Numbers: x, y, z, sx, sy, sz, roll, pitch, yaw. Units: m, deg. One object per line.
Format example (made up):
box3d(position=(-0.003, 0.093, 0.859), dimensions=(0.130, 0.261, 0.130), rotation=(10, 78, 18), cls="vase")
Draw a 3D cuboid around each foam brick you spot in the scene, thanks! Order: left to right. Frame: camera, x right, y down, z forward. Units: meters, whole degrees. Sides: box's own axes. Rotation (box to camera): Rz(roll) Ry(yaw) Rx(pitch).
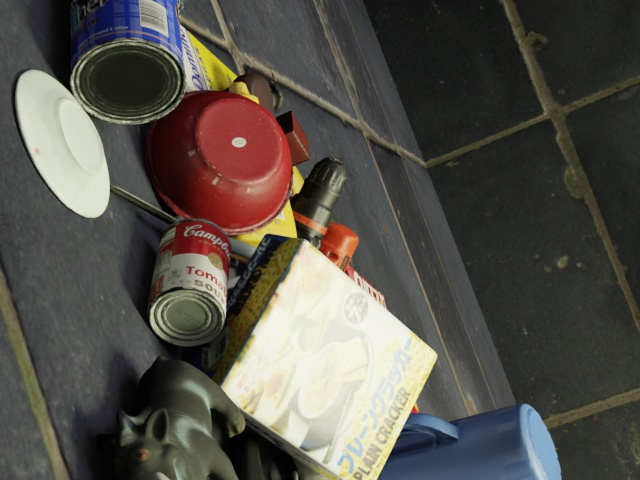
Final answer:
box3d(position=(-0.059, -0.122, 1.385), dimensions=(0.051, 0.078, 0.053), rotation=(57, 16, -36), cls="foam brick")

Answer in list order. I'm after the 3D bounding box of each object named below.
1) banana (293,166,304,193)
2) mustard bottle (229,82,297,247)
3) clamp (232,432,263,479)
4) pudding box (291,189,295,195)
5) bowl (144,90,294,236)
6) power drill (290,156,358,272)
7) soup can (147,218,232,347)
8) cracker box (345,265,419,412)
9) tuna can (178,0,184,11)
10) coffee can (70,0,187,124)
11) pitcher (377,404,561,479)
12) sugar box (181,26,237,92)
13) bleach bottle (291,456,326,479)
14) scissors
box3d(position=(-0.033, -0.054, 1.462), dimensions=(0.069, 0.037, 0.198), rotation=(-34, 102, -77), cls="banana")
box3d(position=(-0.076, -0.080, 1.139), dimensions=(0.096, 0.058, 0.191), rotation=(12, 64, -49), cls="mustard bottle")
box3d(position=(-0.055, 0.227, 0.888), dimensions=(0.165, 0.036, 0.209), rotation=(39, 15, 25), cls="clamp")
box3d(position=(-0.058, -0.047, 1.350), dimensions=(0.113, 0.039, 0.090), rotation=(58, 19, -34), cls="pudding box")
box3d(position=(-0.090, -0.088, 1.062), dimensions=(0.161, 0.055, 0.162), rotation=(10, 66, -23), cls="bowl")
box3d(position=(-0.008, 0.002, 1.248), dimensions=(0.057, 0.184, 0.187), rotation=(29, -1, 17), cls="power drill")
box3d(position=(-0.115, 0.037, 0.948), dimensions=(0.102, 0.068, 0.068), rotation=(-91, 155, -53), cls="soup can")
box3d(position=(0.064, 0.156, 1.438), dimensions=(0.164, 0.072, 0.214), rotation=(43, 28, -61), cls="cracker box")
box3d(position=(-0.193, -0.298, 1.231), dimensions=(0.086, 0.034, 0.086), rotation=(-90, 155, -56), cls="tuna can")
box3d(position=(-0.178, -0.191, 0.980), dimensions=(0.102, 0.103, 0.140), rotation=(52, 22, -49), cls="coffee can")
box3d(position=(0.131, 0.258, 1.181), dimensions=(0.149, 0.243, 0.145), rotation=(19, 52, -63), cls="pitcher")
box3d(position=(-0.140, -0.180, 1.229), dimensions=(0.176, 0.048, 0.093), rotation=(40, 32, -65), cls="sugar box")
box3d(position=(-0.010, 0.198, 1.113), dimensions=(0.102, 0.068, 0.251), rotation=(61, 4, -82), cls="bleach bottle")
box3d(position=(-0.112, -0.007, 1.010), dimensions=(0.201, 0.096, 0.016), rotation=(45, 59, -63), cls="scissors")
